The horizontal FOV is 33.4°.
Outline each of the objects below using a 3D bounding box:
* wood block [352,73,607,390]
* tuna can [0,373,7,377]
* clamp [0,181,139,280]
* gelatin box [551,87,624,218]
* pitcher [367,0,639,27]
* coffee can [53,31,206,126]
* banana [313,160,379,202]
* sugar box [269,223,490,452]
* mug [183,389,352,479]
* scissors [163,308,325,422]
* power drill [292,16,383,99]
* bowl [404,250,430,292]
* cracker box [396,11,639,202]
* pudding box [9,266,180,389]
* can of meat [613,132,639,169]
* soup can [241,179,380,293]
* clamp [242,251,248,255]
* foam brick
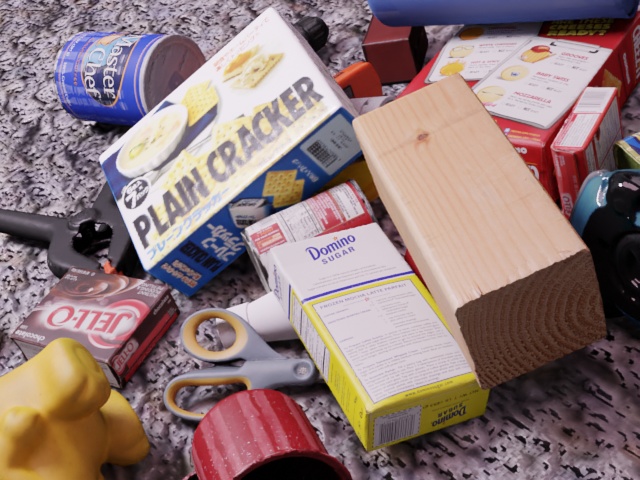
[{"bbox_3d":[0.104,-0.013,0.730,0.091,0.090,0.206,-24,43,1],"label":"wood block"},{"bbox_3d":[-0.237,0.142,0.831,0.086,0.034,0.086,-10,39,8],"label":"tuna can"},{"bbox_3d":[-0.231,-0.007,1.018,0.164,0.036,0.210,-23,37,-4],"label":"clamp"},{"bbox_3d":[0.217,-0.069,0.858,0.030,0.073,0.089,7,44,33],"label":"gelatin box"},{"bbox_3d":[0.169,-0.259,0.978,0.243,0.149,0.145,1,54,28],"label":"pitcher"},{"bbox_3d":[-0.207,-0.176,1.170,0.141,0.103,0.102,10,45,35],"label":"coffee can"},{"bbox_3d":[0.001,-0.063,0.972,0.198,0.037,0.069,12,67,47],"label":"banana"},{"bbox_3d":[0.037,0.063,0.760,0.093,0.048,0.176,-13,40,-19],"label":"sugar box"},{"bbox_3d":[-0.045,0.154,0.679,0.117,0.093,0.081,-28,32,-6],"label":"mug"},{"bbox_3d":[-0.022,0.082,0.794,0.202,0.016,0.096,-16,67,7],"label":"scissors"},{"bbox_3d":[-0.022,-0.166,1.112,0.184,0.057,0.188,-39,37,-20],"label":"power drill"},{"bbox_3d":[0.128,0.009,0.813,0.162,0.055,0.162,-13,37,9],"label":"bowl"},{"bbox_3d":[0.176,-0.128,0.957,0.164,0.072,0.213,12,46,35],"label":"cracker box"},{"bbox_3d":[-0.187,0.071,0.893,0.114,0.039,0.090,7,44,32],"label":"pudding box"},{"bbox_3d":[0.288,-0.056,0.823,0.084,0.057,0.102,-24,36,-3],"label":"can of meat"},{"bbox_3d":[-0.006,0.001,0.875,0.102,0.068,0.068,-25,36,-7],"label":"soup can"},{"bbox_3d":[-0.098,-0.045,0.995,0.172,0.039,0.120,2,59,43],"label":"clamp"},{"bbox_3d":[0.080,-0.205,1.117,0.051,0.053,0.078,-5,40,20],"label":"foam brick"}]
